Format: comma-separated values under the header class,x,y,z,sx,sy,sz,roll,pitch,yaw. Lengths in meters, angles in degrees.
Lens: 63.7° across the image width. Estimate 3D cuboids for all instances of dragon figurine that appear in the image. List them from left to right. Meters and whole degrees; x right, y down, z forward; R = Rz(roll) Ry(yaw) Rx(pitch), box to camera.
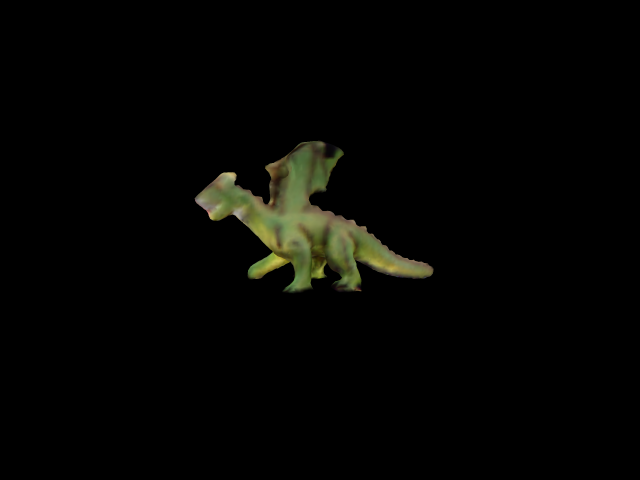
class,x,y,z,sx,sy,sz,roll,pitch,yaw
dragon figurine,0.003,-0.043,0.850,0.411,0.242,0.122,-2,4,-20
